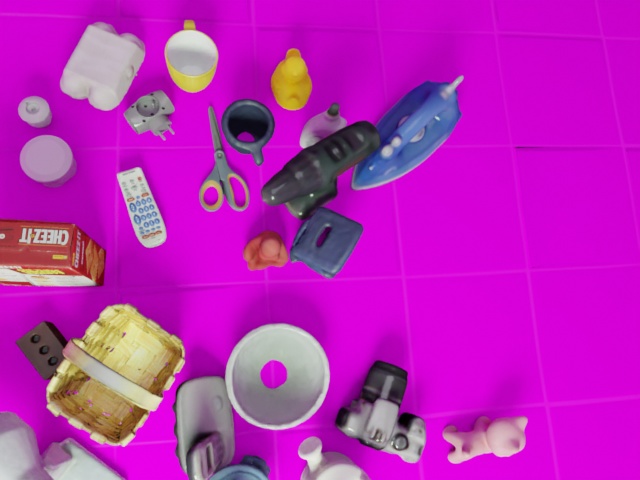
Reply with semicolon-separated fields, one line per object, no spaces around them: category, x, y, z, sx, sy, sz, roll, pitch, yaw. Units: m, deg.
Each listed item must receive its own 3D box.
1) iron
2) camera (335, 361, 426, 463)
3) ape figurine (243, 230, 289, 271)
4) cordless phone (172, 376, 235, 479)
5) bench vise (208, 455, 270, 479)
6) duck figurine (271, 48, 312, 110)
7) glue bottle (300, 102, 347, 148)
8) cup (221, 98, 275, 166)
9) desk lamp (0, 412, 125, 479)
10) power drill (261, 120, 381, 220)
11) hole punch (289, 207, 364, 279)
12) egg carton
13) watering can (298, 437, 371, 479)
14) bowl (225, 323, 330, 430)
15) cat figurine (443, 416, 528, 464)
iron;0.160;-0.194;1.033;0.118;0.141;0.258;44;75;1
camera;0.115;0.279;0.948;0.143;0.100;0.137;23;75;-5
ape figurine;-0.088;0.017;0.971;0.078;0.092;0.076;27;75;-3
cordless phone;-0.175;0.281;0.853;0.094;0.185;0.147;-8;80;-11
bench vise;-0.125;0.424;0.814;0.121;0.219;0.207;15;76;-6
duck figurine;-0.049;-0.297;1.046;0.077;0.086;0.104;0;78;-10
glue bottle;0.013;-0.196;0.991;0.078;0.173;0.037;16;76;-6
cup;-0.123;-0.175;1.003;0.092;0.095;0.118;-17;82;-13
desk lamp;-0.386;0.333;0.789;0.203;0.213;0.118;36;75;-1
power drill;-0.008;-0.104;0.950;0.230;0.208;0.075;-37;86;-15
hole punch;0.009;0.004;0.991;0.101;0.091;0.109;31;75;-2
egg carton;-0.375;-0.302;0.997;0.107;0.069;0.150;21;76;-5
watering can;0.025;0.381;0.863;0.173;0.194;0.101;35;75;-1
bowl;-0.071;0.222;0.940;0.167;0.074;0.167;2;78;-10
cat figurine;0.285;0.336;0.958;0.128;0.117;0.067;-15;81;-13
